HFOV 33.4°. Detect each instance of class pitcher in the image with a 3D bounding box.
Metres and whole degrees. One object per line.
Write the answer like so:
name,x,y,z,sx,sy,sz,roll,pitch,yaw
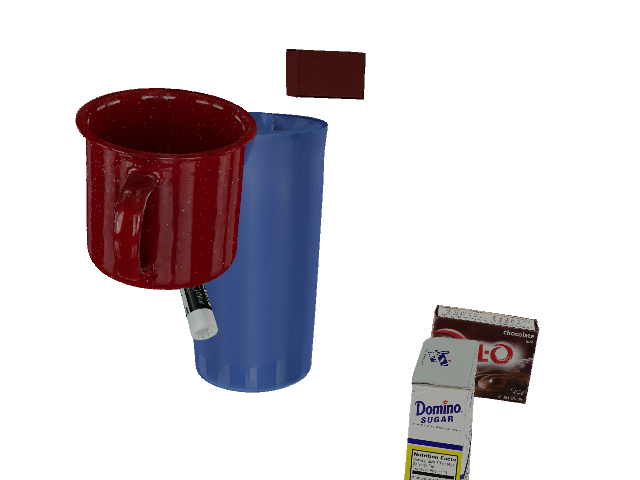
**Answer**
pitcher,-0.056,0.005,0.972,0.149,0.243,0.145,-5,16,-20

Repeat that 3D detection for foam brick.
foam brick,0.005,-0.181,1.165,0.078,0.051,0.053,0,11,-16

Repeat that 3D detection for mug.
mug,-0.084,-0.021,0.558,0.093,0.081,0.117,8,28,2

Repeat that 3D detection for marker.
marker,-0.097,0.015,0.766,0.020,0.121,0.020,-15,-30,-9

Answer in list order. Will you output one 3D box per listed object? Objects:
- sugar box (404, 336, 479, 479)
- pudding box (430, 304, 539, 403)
sugar box,0.081,0.164,0.745,0.048,0.176,0.093,3,15,11
pudding box,0.175,0.123,1.161,0.113,0.090,0.039,7,23,4
